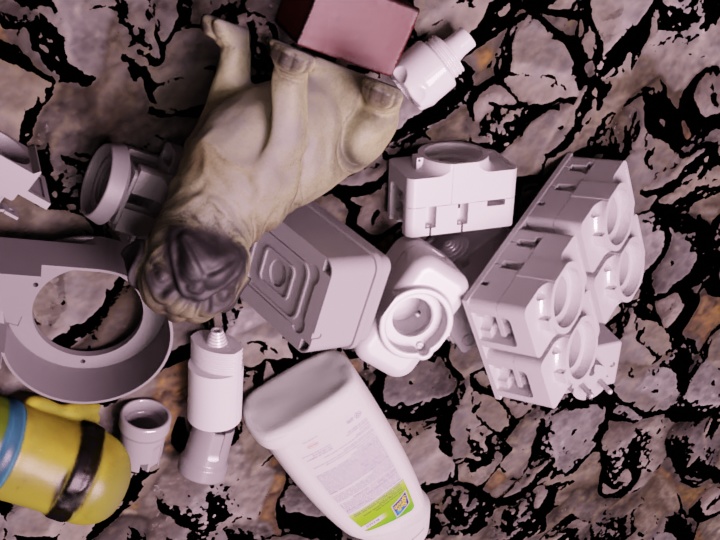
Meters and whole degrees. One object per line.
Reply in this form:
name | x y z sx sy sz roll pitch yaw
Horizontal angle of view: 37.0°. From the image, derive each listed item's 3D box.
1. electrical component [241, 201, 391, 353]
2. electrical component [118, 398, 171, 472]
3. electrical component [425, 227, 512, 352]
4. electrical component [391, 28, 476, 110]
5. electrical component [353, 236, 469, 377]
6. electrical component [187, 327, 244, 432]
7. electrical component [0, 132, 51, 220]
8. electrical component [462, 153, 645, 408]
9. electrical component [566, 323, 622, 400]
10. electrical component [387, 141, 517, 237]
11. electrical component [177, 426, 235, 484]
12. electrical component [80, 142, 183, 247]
electrical component | -0.039 0.001 0.783 0.057 0.113 0.078 -5 122 -42
electrical component | -0.172 0.132 0.851 0.040 0.040 0.046 0 124 -23
electrical component | 0.092 0.008 0.888 0.100 0.048 0.099 -36 125 1
electrical component | 0.055 -0.150 0.782 0.062 0.043 0.043 -41 126 1
electrical component | 0.035 0.029 0.813 0.054 0.059 0.095 31 101 -24
electrical component | -0.113 0.082 0.844 0.043 0.043 0.081 -6 120 -21
electrical component | -0.248 -0.060 0.704 0.081 0.042 0.063 33 103 -34
electrical component | 0.163 0.006 0.851 0.186 0.060 0.105 -51 134 -34
electrical component | 0.197 0.091 0.965 0.083 0.075 0.047 -9 121 -19
electrical component | 0.071 -0.064 0.831 0.089 0.050 0.055 -7 117 -17
electrical component | -0.125 0.146 0.881 0.040 0.040 0.046 9 108 -28
electrical component | -0.155 -0.054 0.739 0.057 0.058 0.078 17 110 -33
